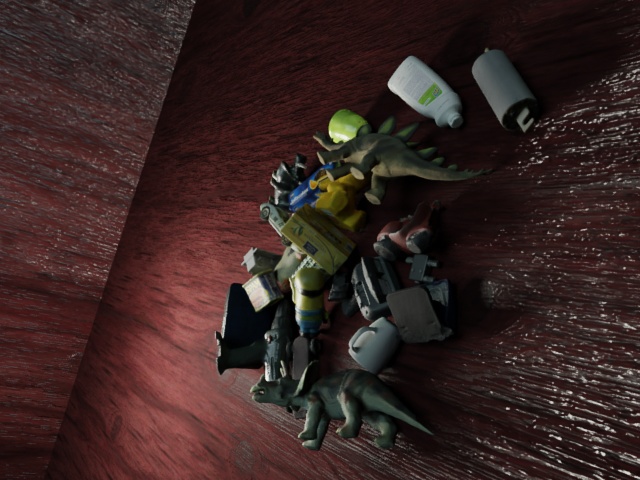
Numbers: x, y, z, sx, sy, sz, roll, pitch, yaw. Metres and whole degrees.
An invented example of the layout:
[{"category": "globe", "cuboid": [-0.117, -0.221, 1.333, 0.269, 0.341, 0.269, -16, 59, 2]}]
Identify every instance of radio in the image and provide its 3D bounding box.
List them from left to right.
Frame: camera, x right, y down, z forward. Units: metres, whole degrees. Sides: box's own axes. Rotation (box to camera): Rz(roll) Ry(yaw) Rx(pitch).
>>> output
[{"category": "radio", "cuboid": [-0.207, 0.244, 1.511, 0.073, 0.131, 0.229, 129, 147, -66]}]

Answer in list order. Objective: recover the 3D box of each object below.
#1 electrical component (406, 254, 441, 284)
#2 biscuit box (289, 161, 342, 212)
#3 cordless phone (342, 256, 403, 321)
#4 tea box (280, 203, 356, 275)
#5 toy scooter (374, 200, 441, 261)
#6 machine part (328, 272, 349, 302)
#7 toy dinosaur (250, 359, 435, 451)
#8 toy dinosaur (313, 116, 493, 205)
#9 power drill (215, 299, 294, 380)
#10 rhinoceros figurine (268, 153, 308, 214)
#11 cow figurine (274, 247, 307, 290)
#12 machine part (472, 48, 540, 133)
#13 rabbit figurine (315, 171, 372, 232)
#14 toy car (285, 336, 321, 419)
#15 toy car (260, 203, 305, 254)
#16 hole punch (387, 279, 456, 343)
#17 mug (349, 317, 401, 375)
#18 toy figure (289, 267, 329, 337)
[{"category": "electrical component", "cuboid": [0.215, 0.062, 1.140, 0.094, 0.021, 0.063, 9, 81, 54]}, {"category": "biscuit box", "cuboid": [-0.006, -0.145, 1.506, 0.202, 0.059, 0.063, -36, 47, 38]}, {"category": "cordless phone", "cuboid": [0.104, 0.138, 1.220, 0.184, 0.089, 0.147, -56, 36, 37]}, {"category": "tea box", "cuboid": [-0.003, -0.004, 1.320, 0.068, 0.169, 0.098, -50, -2, 25]}, {"category": "toy scooter", "cuboid": [0.198, -0.025, 1.157, 0.135, 0.075, 0.184, -56, 17, -21]}, {"category": "machine part", "cuboid": [0.044, 0.115, 1.285, 0.139, 0.039, 0.084, -71, 3, -89]}, {"category": "toy dinosaur", "cuboid": [0.054, 0.333, 1.132, 0.405, 0.131, 0.192, -12, 52, 27]}, {"category": "toy dinosaur", "cuboid": [0.154, -0.187, 1.221, 0.198, 0.104, 0.472, -45, 48, -15]}, {"category": "power drill", "cuboid": [-0.171, 0.272, 1.418, 0.086, 0.207, 0.232, 114, 153, -63]}, {"category": "rhinoceros figurine", "cuboid": [-0.092, -0.166, 1.595, 0.073, 0.112, 0.190, -86, 13, -71]}, {"category": "cow figurine", "cuboid": [-0.062, 0.034, 1.478, 0.127, 0.085, 0.194, 37, 105, 48]}, {"category": "machine part", "cuboid": [0.367, -0.300, 1.070, 0.079, 0.079, 0.243, -42, 44, 33]}, {"category": "rabbit figurine", "cuboid": [0.070, -0.119, 1.374, 0.173, 0.121, 0.162, -59, 24, -9]}, {"category": "toy car", "cuboid": [-0.039, 0.334, 1.318, 0.089, 0.053, 0.202, -15, 61, 26]}, {"category": "toy car", "cuboid": [-0.091, -0.033, 1.420, 0.056, 0.073, 0.202, -50, 52, 10]}, {"category": "hole punch", "cuboid": [0.211, 0.140, 1.068, 0.142, 0.092, 0.115, -19, 89, 45]}, {"category": "mug", "cuboid": [0.116, 0.212, 1.133, 0.107, 0.109, 0.081, -52, 30, 3]}, {"category": "toy figure", "cuboid": [-0.021, 0.153, 1.317, 0.089, 0.082, 0.180, 22, 115, 59]}]
